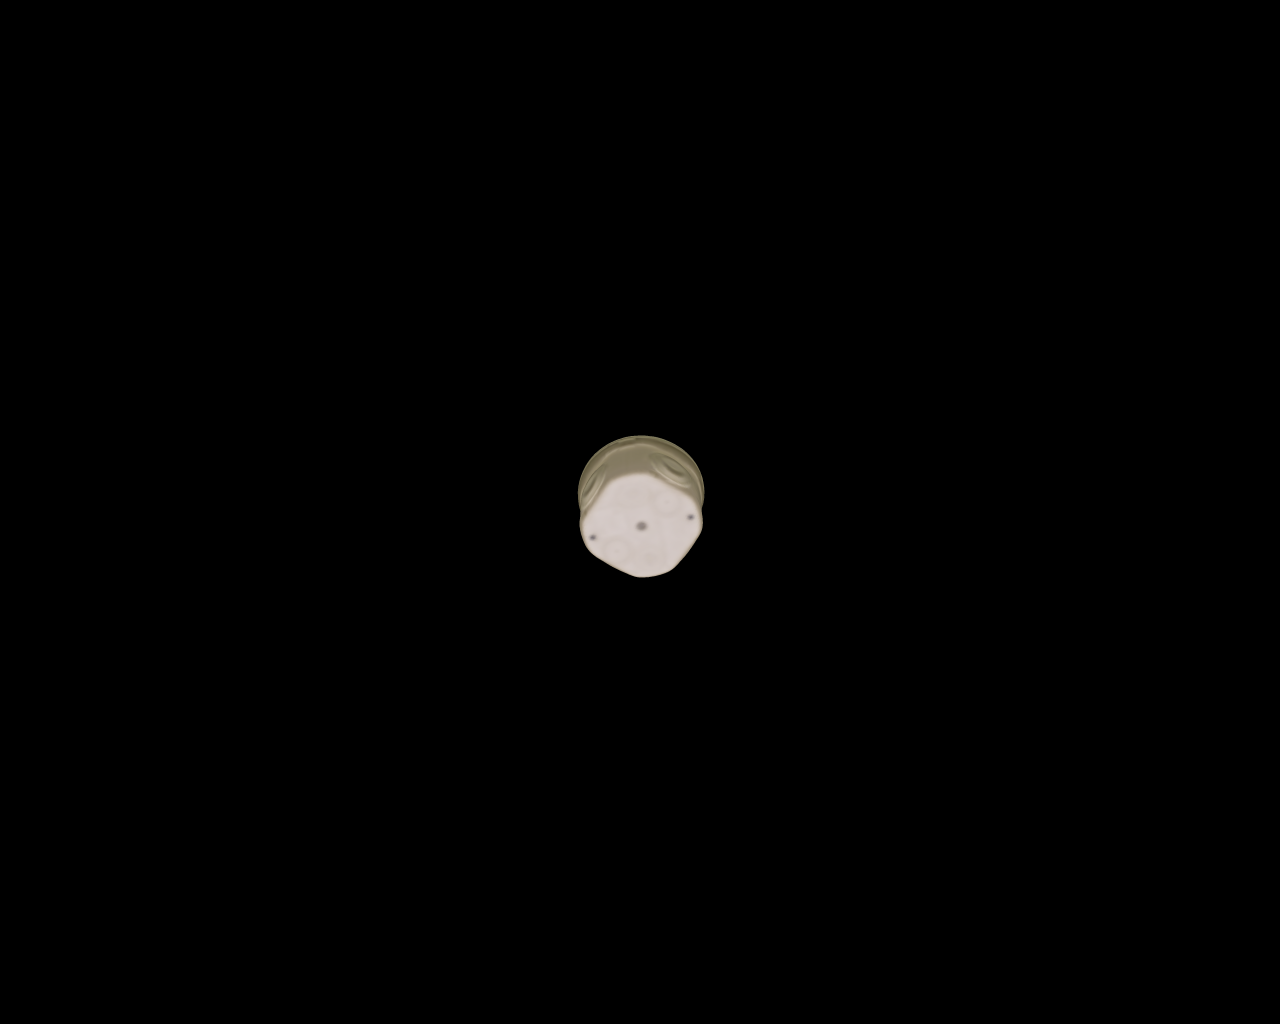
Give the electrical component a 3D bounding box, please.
[{"bbox_3d":[0.001,-0.003,0.650,0.080,0.080,0.051,0,27,0],"label":"electrical component"}]
